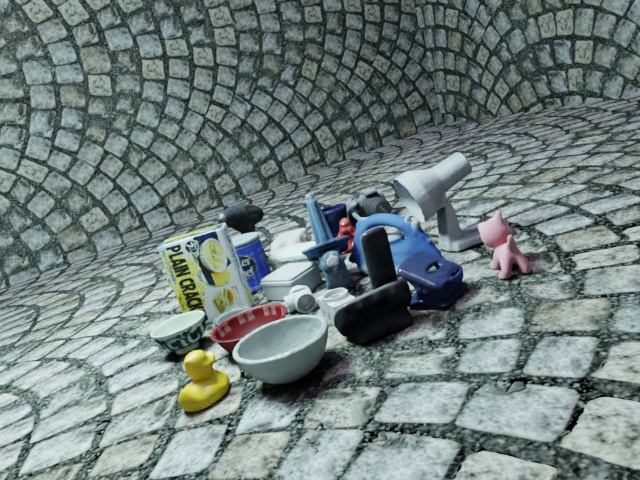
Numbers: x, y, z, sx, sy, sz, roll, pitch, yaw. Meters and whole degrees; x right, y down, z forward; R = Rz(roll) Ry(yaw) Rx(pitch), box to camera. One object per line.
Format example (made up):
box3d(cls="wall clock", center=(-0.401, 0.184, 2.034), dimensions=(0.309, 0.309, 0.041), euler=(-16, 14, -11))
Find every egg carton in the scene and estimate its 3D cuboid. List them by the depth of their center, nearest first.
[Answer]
box3d(cls="egg carton", center=(-0.084, 0.017, 1.712), dimensions=(0.107, 0.069, 0.150), euler=(-14, 14, 15))

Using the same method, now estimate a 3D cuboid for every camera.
box3d(cls="camera", center=(0.159, -0.108, 1.835), dimensions=(0.143, 0.101, 0.136), euler=(-21, 14, -12))

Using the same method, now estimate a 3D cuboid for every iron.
box3d(cls="iron", center=(0.173, -0.001, 1.312), dimensions=(0.119, 0.141, 0.257), euler=(-29, 18, -38))

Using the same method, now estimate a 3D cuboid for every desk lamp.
box3d(cls="desk lamp", center=(0.293, -0.084, 1.335), dimensions=(0.203, 0.214, 0.117), euler=(-19, 14, -7))

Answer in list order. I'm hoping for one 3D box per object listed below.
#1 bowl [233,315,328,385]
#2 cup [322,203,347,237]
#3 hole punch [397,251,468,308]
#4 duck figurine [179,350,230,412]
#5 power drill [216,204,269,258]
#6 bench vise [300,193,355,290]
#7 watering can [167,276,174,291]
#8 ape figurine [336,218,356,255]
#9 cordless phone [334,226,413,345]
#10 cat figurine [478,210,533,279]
box3d(cls="bowl", center=(-0.057, 0.195, 0.968), dimensions=(0.167, 0.075, 0.167), euler=(-16, 14, 4))
box3d(cls="cup", center=(0.042, -0.053, 1.776), dimensions=(0.091, 0.095, 0.118), euler=(-6, 18, 40))
box3d(cls="hole punch", center=(0.214, 0.070, 1.086), dimensions=(0.100, 0.091, 0.109), euler=(-5, 18, 41))
box3d(cls="duck figurine", center=(-0.206, 0.233, 0.977), dimensions=(0.077, 0.086, 0.105), euler=(-9, 16, 30))
box3d(cls="power drill", center=(-0.214, -0.010, 1.685), dimensions=(0.075, 0.208, 0.230), euler=(-13, 15, 19))
box3d(cls="bench vise", center=(0.023, 0.000, 1.325), dimensions=(0.122, 0.220, 0.207), euler=(-22, 15, -19))
box3d(cls="watering can", center=(-0.318, 0.082, 1.479), dimensions=(0.173, 0.194, 0.101), euler=(-18, 14, -3))
box3d(cls="ape figurine", center=(0.076, -0.016, 1.595), dimensions=(0.077, 0.092, 0.076), euler=(-10, 16, 27))
box3d(cls="cordless phone", center=(0.082, 0.077, 1.023), dimensions=(0.148, 0.185, 0.094), euler=(-23, 15, -20))
box3d(cls="cat figurine", center=(0.356, 0.002, 1.122), dimensions=(0.067, 0.118, 0.127), euler=(-17, 14, 2))
